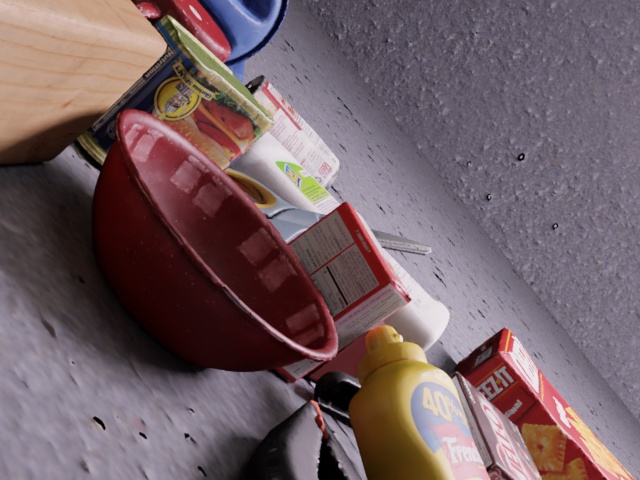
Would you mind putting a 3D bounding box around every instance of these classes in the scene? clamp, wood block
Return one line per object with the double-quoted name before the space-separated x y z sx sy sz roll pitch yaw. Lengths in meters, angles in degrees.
"clamp" 0.017 0.150 0.449 0.164 0.036 0.210 47 11 -25
"wood block" -0.151 -0.090 0.437 0.091 0.090 0.206 50 11 2
"clamp" 0.065 0.135 0.686 0.120 0.039 0.171 60 20 18

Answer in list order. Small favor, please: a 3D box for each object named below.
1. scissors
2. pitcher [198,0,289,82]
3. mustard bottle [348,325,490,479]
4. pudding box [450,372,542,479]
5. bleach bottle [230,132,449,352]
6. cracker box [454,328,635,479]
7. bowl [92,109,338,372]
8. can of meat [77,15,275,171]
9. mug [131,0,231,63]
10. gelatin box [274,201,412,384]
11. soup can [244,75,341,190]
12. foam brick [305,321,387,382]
"scissors" -0.005 0.001 0.722 0.201 0.016 0.096 22 35 -18
"pitcher" -0.128 -0.269 1.063 0.144 0.149 0.243 24 21 -33
"mustard bottle" 0.058 0.126 0.567 0.096 0.058 0.192 36 27 -45
"pudding box" 0.135 0.170 0.841 0.090 0.039 0.113 44 13 -29
"bleach bottle" -0.009 -0.011 0.808 0.251 0.068 0.102 49 12 3
"cracker box" 0.219 0.192 1.016 0.214 0.072 0.164 51 10 5
"bowl" -0.063 0.012 0.538 0.162 0.055 0.162 48 11 -13
"can of meat" -0.088 -0.074 0.642 0.102 0.084 0.057 37 13 -52
"mug" -0.119 -0.132 0.718 0.093 0.081 0.117 53 12 11
"gelatin box" 0.000 0.031 0.633 0.030 0.089 0.073 45 12 -44
"soup can" -0.039 -0.078 0.893 0.102 0.068 0.068 47 12 -18
"foam brick" 0.004 0.048 0.688 0.078 0.053 0.051 57 13 31
